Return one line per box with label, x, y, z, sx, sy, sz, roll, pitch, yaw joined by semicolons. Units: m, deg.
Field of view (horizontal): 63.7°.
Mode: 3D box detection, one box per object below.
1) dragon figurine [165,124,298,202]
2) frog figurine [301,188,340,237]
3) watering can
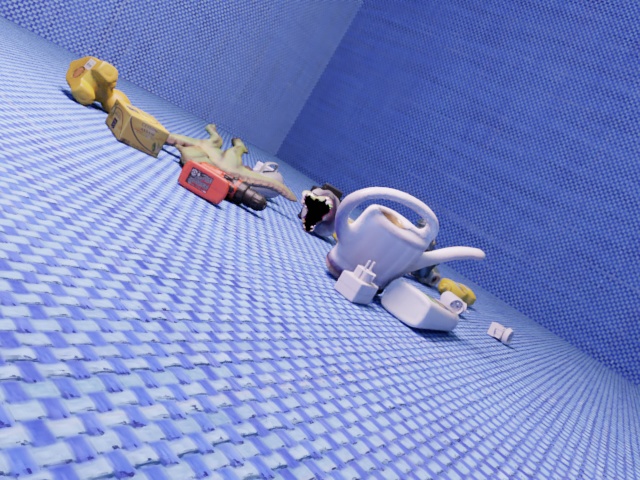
dragon figurine;-0.263;-0.185;1.313;0.412;0.120;0.246;30;24;9
frog figurine;0.004;-0.072;1.434;0.158;0.122;0.138;39;27;-78
watering can;0.159;0.025;1.033;0.345;0.221;0.106;28;26;-27
